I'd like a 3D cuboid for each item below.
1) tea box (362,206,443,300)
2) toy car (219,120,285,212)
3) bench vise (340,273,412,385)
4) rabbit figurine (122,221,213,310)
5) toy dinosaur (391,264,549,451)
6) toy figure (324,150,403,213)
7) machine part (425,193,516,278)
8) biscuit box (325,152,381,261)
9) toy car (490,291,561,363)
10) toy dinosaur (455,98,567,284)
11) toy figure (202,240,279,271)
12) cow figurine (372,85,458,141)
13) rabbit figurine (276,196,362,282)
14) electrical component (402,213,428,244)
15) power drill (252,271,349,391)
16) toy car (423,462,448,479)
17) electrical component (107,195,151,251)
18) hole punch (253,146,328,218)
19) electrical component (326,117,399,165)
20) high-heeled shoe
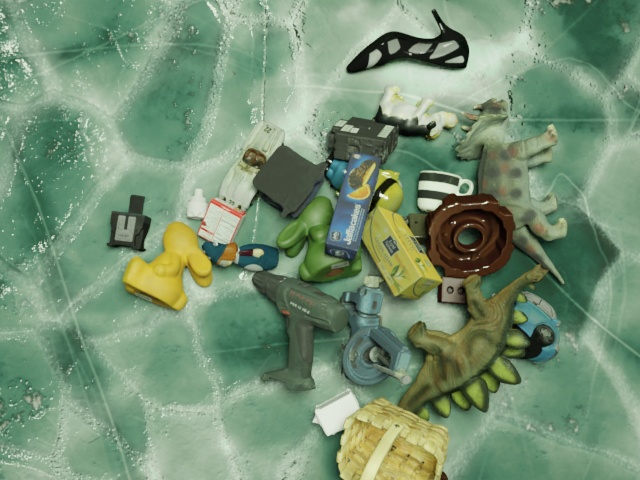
[{"bbox_3d":[0.150,0.026,1.031,0.068,0.098,0.170,-42,60,23],"label":"tea box"},{"bbox_3d":[-0.142,-0.155,1.130,0.073,0.056,0.201,27,84,5],"label":"toy car"},{"bbox_3d":[0.109,0.184,1.001,0.129,0.241,0.223,16,97,-22],"label":"bench vise"},{"bbox_3d":[-0.295,0.044,1.082,0.162,0.121,0.173,18,64,1],"label":"rabbit figurine"},{"bbox_3d":[0.257,0.225,1.011,0.198,0.105,0.471,46,109,11],"label":"toy dinosaur"},{"bbox_3d":[0.085,-0.113,1.104,0.180,0.082,0.089,28,56,2],"label":"toy figure"},{"bbox_3d":[0.289,-0.009,1.044,0.179,0.056,0.179,1,116,2],"label":"machine part"},{"bbox_3d":[0.063,-0.064,1.005,0.063,0.059,0.202,14,68,6],"label":"biscuit box"},{"bbox_3d":[0.406,0.157,1.063,0.103,0.109,0.162,-37,71,-28],"label":"toy car"},{"bbox_3d":[0.384,-0.102,1.088,0.192,0.131,0.404,-6,90,18],"label":"toy dinosaur"},{"bbox_3d":[-0.161,0.030,1.085,0.154,0.064,0.058,5,44,-19],"label":"toy figure"},{"bbox_3d":[0.199,-0.251,1.129,0.167,0.068,0.098,24,89,8],"label":"cow figurine"},{"bbox_3d":[-0.002,-0.003,1.096,0.159,0.121,0.170,-19,64,6],"label":"rabbit figurine"},{"bbox_3d":[0.205,-0.013,1.112,0.102,0.045,0.078,-3,54,-2],"label":"electrical component"},{"bbox_3d":[-0.058,0.178,1.057,0.232,0.086,0.207,10,86,34],"label":"power drill"},{"bbox_3d":[0.146,0.465,1.044,0.202,0.053,0.089,2,102,2],"label":"toy car"},{"bbox_3d":[-0.395,-0.038,1.125,0.075,0.048,0.119,11,85,2],"label":"electrical component"},{"bbox_3d":[-0.060,-0.112,1.098,0.116,0.092,0.142,36,78,13],"label":"hole punch"},{"bbox_3d":[0.084,-0.203,1.093,0.134,0.115,0.058,14,121,18],"label":"electrical component"},{"bbox_3d":[0.193,-0.385,1.162,0.249,0.086,0.145,-27,114,15],"label":"high-heeled shoe"}]
